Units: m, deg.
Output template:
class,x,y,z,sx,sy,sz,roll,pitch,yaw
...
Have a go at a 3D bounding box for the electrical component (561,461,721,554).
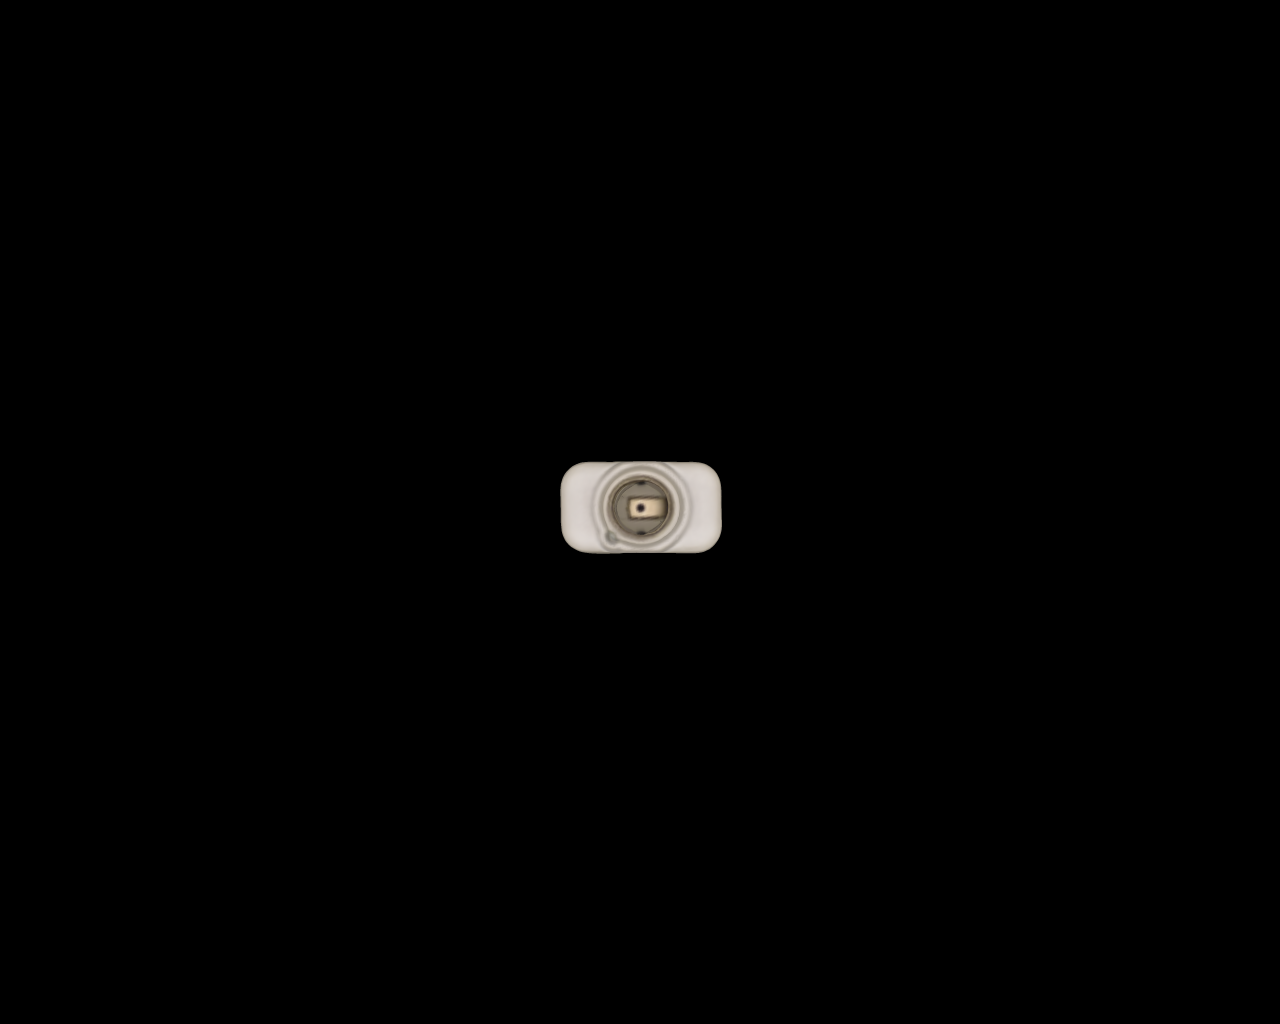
class,x,y,z,sx,sy,sz,roll,pitch,yaw
electrical component,0.001,-0.003,0.650,0.095,0.053,0.059,0,0,0
